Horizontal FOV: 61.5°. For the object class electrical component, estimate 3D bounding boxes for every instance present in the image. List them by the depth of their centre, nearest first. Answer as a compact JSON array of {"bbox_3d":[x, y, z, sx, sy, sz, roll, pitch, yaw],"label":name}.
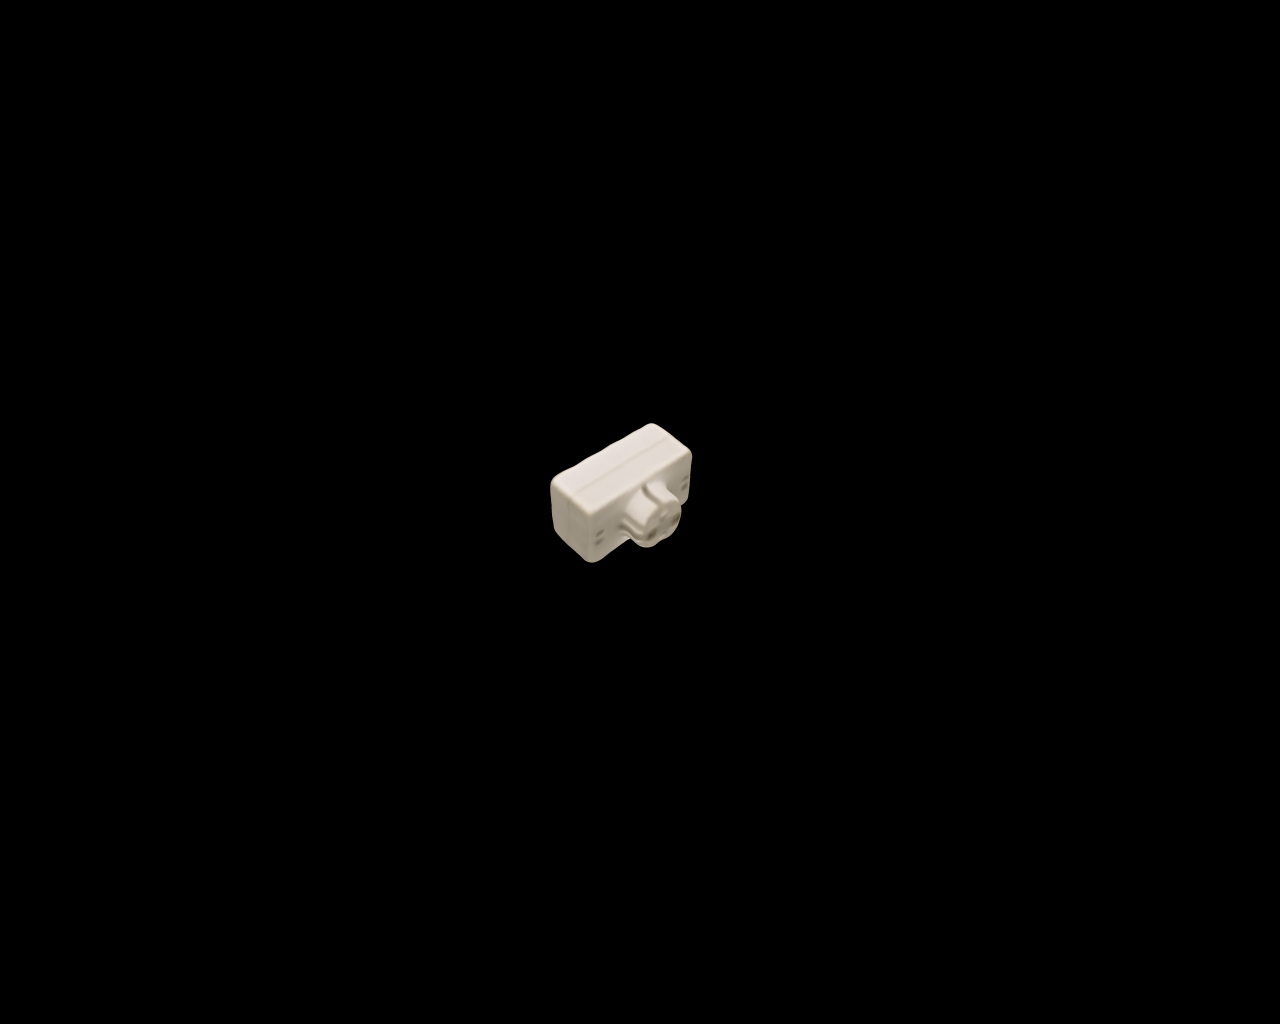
[{"bbox_3d":[0.001,-0.003,0.650,0.083,0.047,0.076,-32,54,-27],"label":"electrical component"}]
